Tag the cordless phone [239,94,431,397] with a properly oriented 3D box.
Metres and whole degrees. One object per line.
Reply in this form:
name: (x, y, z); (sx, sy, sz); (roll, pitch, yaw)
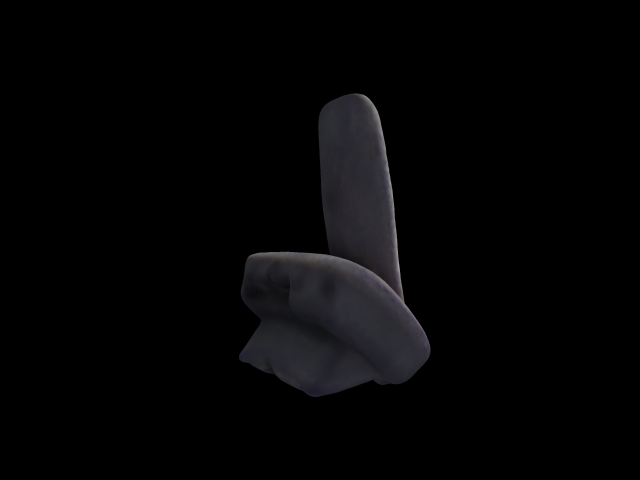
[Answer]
cordless phone: (0.004, 0.001, 0.400); (0.094, 0.185, 0.147); (0, 0, -37)
